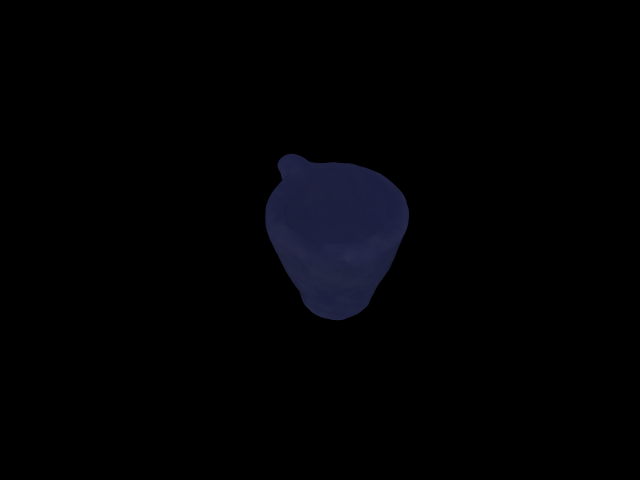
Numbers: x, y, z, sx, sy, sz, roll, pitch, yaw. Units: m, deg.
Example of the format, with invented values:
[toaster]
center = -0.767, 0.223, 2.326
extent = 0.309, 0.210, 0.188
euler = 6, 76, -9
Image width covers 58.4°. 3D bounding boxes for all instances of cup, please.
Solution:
[cup]
center = 0.004, 0.001, 0.400
extent = 0.092, 0.095, 0.117
euler = -24, 50, -22
